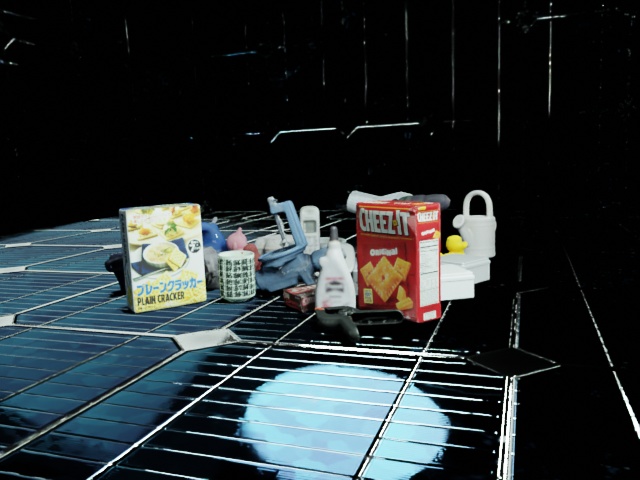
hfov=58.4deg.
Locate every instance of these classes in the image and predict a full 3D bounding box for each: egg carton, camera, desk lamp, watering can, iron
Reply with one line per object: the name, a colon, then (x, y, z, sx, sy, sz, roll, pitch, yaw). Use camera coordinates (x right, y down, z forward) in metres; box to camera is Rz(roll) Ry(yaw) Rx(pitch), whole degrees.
egg carton: (-0.133, 0.022, 1.802, 0.107, 0.069, 0.151, 4, 10, 39)
camera: (-0.309, 0.072, 1.370, 0.142, 0.101, 0.137, 1, 9, 26)
desk lamp: (0.149, -0.025, 1.532, 0.202, 0.213, 0.118, 1, 8, 20)
watering can: (0.459, -0.047, 1.677, 0.100, 0.194, 0.173, 2, 9, 29)
iron: (-0.367, 0.014, 1.660, 0.118, 0.141, 0.259, 2, 9, 27)

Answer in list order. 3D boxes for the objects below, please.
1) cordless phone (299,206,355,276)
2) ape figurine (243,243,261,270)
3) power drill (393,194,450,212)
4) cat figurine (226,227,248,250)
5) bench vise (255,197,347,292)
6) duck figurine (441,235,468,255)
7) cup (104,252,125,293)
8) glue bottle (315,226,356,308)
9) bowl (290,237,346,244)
cordless phone: (0.013, 0.005, 1.451, 0.147, 0.185, 0.094, -3, 8, -3)
ape figurine: (-0.181, 0.055, 1.491, 0.076, 0.092, 0.077, -6, 8, -23)
power drill: (0.209, -0.007, 1.398, 0.228, 0.208, 0.076, 2, 9, 31)
cat figurine: (-0.237, 0.024, 1.636, 0.067, 0.118, 0.128, -3, 8, -1)
bench vise: (-0.049, 0.008, 1.319, 0.207, 0.220, 0.121, -4, 8, -10)
duck figurine: (0.354, 0.031, 1.528, 0.105, 0.086, 0.077, -6, 9, -27)
cup: (-0.460, 0.081, 1.364, 0.091, 0.095, 0.118, 2, 9, 27)
glue bottle: (0.027, 0.060, 1.084, 0.078, 0.173, 0.037, -3, 8, -2)
bowl: (-0.007, 0.038, 1.627, 0.167, 0.075, 0.167, -2, 8, 1)
